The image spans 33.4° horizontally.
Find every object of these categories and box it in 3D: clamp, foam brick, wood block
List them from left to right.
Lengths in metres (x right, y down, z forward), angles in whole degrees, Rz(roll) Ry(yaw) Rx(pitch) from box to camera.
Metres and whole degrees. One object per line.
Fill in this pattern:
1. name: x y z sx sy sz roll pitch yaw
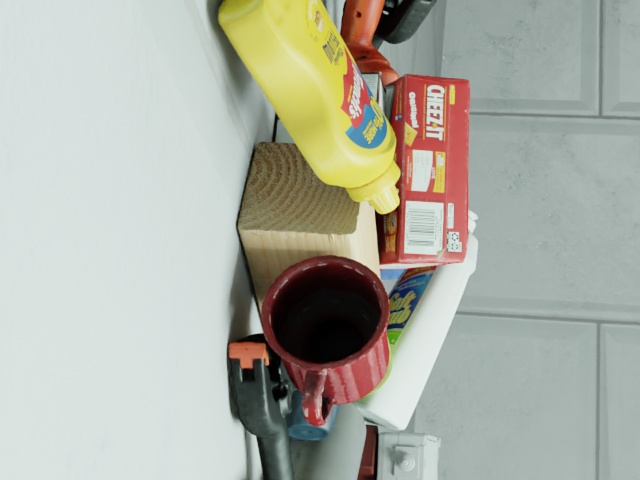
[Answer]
1. clamp: -0.040 0.135 0.841 0.171 0.039 0.120 62 22 -62
2. wood block: -0.002 0.022 0.881 0.206 0.091 0.090 81 15 -52
3. foam brick: 0.024 0.230 1.154 0.053 0.078 0.051 80 17 -53
4. clamp: 0.067 -0.262 1.141 0.210 0.036 0.164 164 -73 -65

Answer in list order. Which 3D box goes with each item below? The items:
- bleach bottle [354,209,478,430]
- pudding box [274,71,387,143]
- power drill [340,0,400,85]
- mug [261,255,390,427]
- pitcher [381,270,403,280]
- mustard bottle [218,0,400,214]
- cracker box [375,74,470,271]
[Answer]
1. bleach bottle: 0.103 0.078 1.160 0.103 0.068 0.250 -2 -122 62
2. pudding box: 0.008 -0.087 0.908 0.039 0.090 0.113 66 27 -66
3. power drill: 0.064 -0.234 1.044 0.185 0.057 0.188 -128 -137 -51
4. mug: 0.007 0.081 0.787 0.081 0.093 0.117 75 21 -57
5. pitcher: 0.071 -0.023 1.258 0.243 0.149 0.145 74 -1 -72
6. mustard bottle: 0.004 -0.097 0.743 0.191 0.058 0.096 58 26 -25
7. cracker box: 0.069 -0.054 1.009 0.214 0.072 0.164 168 -76 -73
